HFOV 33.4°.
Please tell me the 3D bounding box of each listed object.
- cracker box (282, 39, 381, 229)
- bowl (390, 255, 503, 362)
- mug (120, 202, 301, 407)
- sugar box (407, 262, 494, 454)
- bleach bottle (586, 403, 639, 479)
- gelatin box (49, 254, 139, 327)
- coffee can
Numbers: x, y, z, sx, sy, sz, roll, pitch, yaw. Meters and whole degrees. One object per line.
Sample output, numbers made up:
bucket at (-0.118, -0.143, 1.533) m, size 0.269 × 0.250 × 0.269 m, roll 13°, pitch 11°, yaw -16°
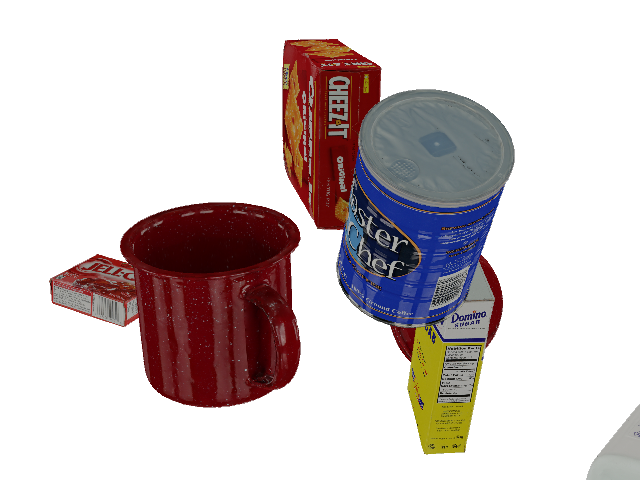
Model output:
cracker box at (0.007, -0.119, 1.134) m, size 0.072 × 0.164 × 0.214 m, roll -3°, pitch 18°, yaw -9°
bowl at (0.148, 0.067, 1.161) m, size 0.161 × 0.162 × 0.055 m, roll 0°, pitch -5°, yaw -40°
mug at (-0.048, 0.038, 0.559) m, size 0.093 × 0.081 × 0.117 m, roll -20°, pitch 30°, yaw -35°
sugar box at (0.112, 0.095, 0.949) m, size 0.048 × 0.176 × 0.093 m, roll -3°, pitch 34°, yaw -6°
bleach bottle at (0.249, 0.106, 0.628) m, size 0.103 × 0.068 × 0.250 m, roll 19°, pitch 29°, yaw 32°
gelatin box at (-0.202, 0.046, 1.022) m, size 0.089 × 0.030 × 0.073 m, roll 15°, pitch 25°, yaw 23°
coffee can at (0.069, -0.020, 0.747) m, size 0.102 × 0.103 × 0.140 m, roll 0°, pitch -39°, yaw -7°
